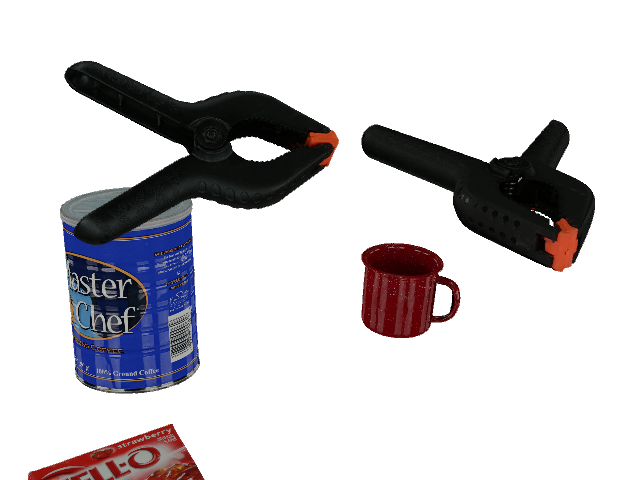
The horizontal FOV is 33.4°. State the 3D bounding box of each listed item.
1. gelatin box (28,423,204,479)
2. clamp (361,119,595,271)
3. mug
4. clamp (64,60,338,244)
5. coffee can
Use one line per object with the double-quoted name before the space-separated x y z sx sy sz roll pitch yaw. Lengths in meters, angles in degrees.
"gelatin box" -0.111 0.144 0.595 0.089 0.030 0.073 -16 28 -20
"clamp" 0.119 -0.040 0.743 0.164 0.036 0.210 -1 27 -5
"mug" 0.101 0.060 1.212 0.117 0.081 0.093 10 24 15
"clamp" -0.077 -0.065 0.660 0.171 0.120 0.039 -10 -15 -21
"coffee can" -0.151 0.037 0.857 0.103 0.140 0.103 -1 18 0
